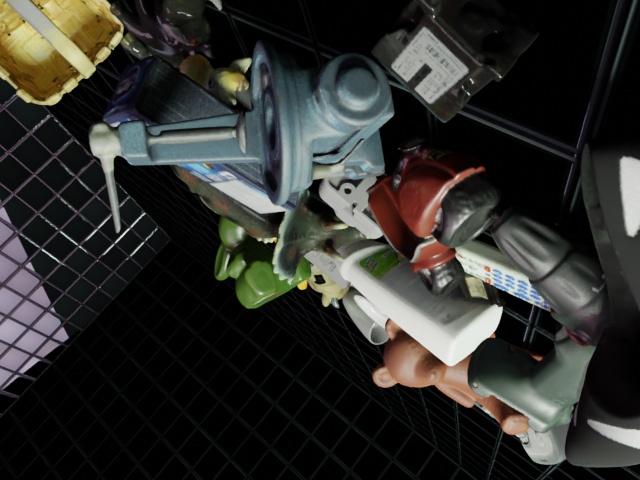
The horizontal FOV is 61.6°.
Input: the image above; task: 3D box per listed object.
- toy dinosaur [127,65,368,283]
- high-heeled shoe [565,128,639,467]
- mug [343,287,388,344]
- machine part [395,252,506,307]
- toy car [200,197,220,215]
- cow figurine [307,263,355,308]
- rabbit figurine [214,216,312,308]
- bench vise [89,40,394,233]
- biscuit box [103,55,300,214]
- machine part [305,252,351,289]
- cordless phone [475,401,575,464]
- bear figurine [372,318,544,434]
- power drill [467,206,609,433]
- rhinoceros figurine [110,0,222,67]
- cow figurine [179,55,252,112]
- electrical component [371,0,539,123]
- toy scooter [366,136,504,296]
[{"bbox_3d":[-0.117,-0.086,0.706,0.404,0.131,0.192,37,-177,-11],"label":"toy dinosaur"},{"bbox_3d":[0.182,0.054,0.345,0.145,0.248,0.086,21,-151,-2],"label":"high-heeled shoe"},{"bbox_3d":[0.099,0.138,1.027,0.107,0.081,0.109,43,178,40],"label":"mug"},{"bbox_3d":[0.153,0.033,0.641,0.139,0.039,0.084,26,168,40],"label":"machine part"},{"bbox_3d":[-0.157,-0.094,0.926,0.109,0.103,0.161,35,167,17],"label":"toy car"},{"bbox_3d":[0.003,0.047,0.982,0.127,0.085,0.194,42,166,21],"label":"cow figurine"},{"bbox_3d":[-0.113,0.019,0.901,0.159,0.121,0.170,-39,74,56],"label":"rabbit figurine"},{"bbox_3d":[-0.055,-0.085,0.437,0.224,0.241,0.128,-160,63,-74],"label":"bench vise"},{"bbox_3d":[-0.104,-0.095,0.530,0.059,0.063,0.202,-3,155,43],"label":"biscuit box"},{"bbox_3d":[-0.002,-0.003,0.845,0.243,0.079,0.079,41,166,5],"label":"machine part"},{"bbox_3d":[0.283,0.244,0.801,0.184,0.089,0.146,32,164,16],"label":"cordless phone"},{"bbox_3d":[0.181,0.172,0.721,0.196,0.120,0.132,14,-172,-21],"label":"bear figurine"},{"bbox_3d":[0.215,0.085,0.483,0.232,0.086,0.207,32,139,6],"label":"power drill"},{"bbox_3d":[-0.164,-0.231,0.589,0.112,0.073,0.190,45,165,-12],"label":"rhinoceros figurine"},{"bbox_3d":[-0.069,-0.138,0.577,0.098,0.068,0.167,2,160,41],"label":"cow figurine"},{"bbox_3d":[0.076,-0.122,0.355,0.075,0.048,0.119,44,164,-8],"label":"electrical component"},{"bbox_3d":[0.095,-0.035,0.508,0.135,0.075,0.183,57,165,26],"label":"toy scooter"}]
